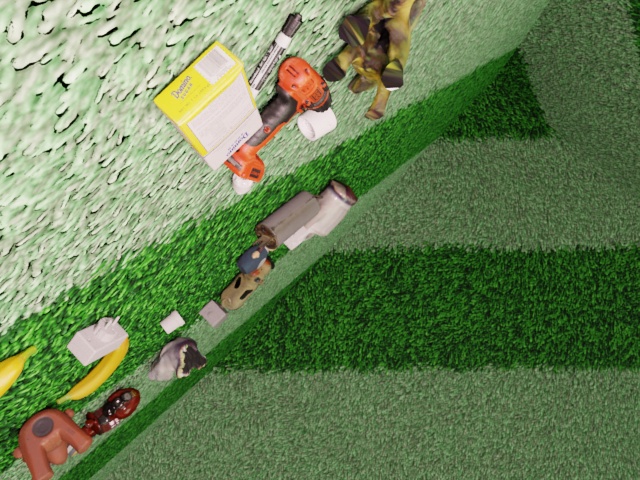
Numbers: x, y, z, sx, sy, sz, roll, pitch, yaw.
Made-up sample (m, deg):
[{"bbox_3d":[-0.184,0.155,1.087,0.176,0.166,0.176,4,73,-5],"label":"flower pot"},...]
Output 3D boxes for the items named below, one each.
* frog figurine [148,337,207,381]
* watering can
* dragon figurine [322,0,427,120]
[{"bbox_3d":[-0.433,0.346,1.500,0.159,0.121,0.140,-9,-157,29],"label":"frog figurine"},{"bbox_3d":[0.005,-0.078,1.546,0.222,0.104,0.349,-49,173,13],"label":"watering can"},{"bbox_3d":[0.120,-0.349,0.808,0.248,0.122,0.402,-62,-176,-31],"label":"dragon figurine"}]
